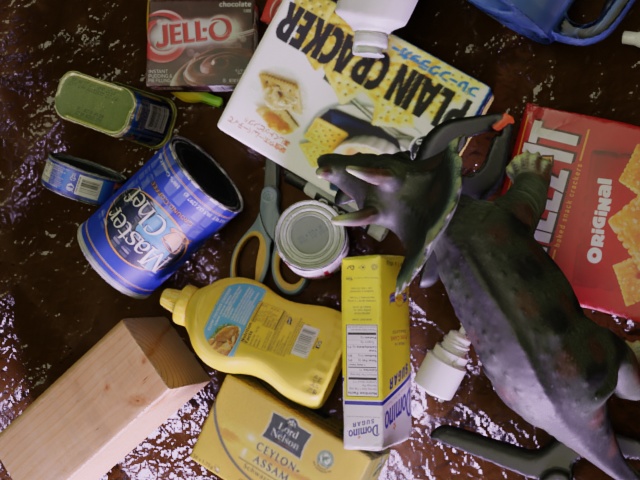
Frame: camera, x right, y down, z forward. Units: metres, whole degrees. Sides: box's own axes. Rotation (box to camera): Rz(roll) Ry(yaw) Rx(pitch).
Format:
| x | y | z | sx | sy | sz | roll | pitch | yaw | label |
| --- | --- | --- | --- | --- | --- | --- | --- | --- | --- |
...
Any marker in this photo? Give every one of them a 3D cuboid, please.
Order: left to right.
| x | y | z | sx | sy | sz | roll | pitch | yaw | label |
| --- | --- | --- | --- | --- | --- | --- | --- | --- | --- |
| 0.014 | -0.038 | 1.054 | 0.121 | 0.020 | 0.020 | 33 | 100 | 14 | marker |

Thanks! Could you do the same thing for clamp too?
| x | y | z | sx | sy | sz | roll | pitch | yaw | label |
| --- | --- | --- | --- | --- | --- | --- | --- | --- | --- |
| 0.098 | -0.055 | 0.949 | 0.120 | 0.039 | 0.171 | 35 | 97 | -8 | clamp |
| 0.208 | 0.214 | 0.962 | 0.210 | 0.036 | 0.164 | -28 | 77 | 16 | clamp |

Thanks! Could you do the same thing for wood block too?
| x | y | z | sx | sy | sz | roll | pitch | yaw | label |
| --- | --- | --- | --- | --- | --- | --- | --- | --- | --- |
| -0.229 | 0.179 | 1.112 | 0.206 | 0.090 | 0.090 | -42 | 74 | 15 | wood block |

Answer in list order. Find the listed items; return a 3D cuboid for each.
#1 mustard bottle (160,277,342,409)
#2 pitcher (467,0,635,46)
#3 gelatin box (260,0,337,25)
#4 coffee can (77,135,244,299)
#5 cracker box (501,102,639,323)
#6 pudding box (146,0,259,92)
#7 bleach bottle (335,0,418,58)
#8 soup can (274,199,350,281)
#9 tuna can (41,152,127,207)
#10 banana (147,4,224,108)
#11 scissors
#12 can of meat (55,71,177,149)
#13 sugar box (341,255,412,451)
| x | y | z | sx | sy | sz | roll | pitch | yaw | label |
| --- | --- | --- | --- | --- | --- | --- | --- | --- | --- |
| -0.069 | 0.088 | 1.045 | 0.192 | 0.058 | 0.096 | 20 | 64 | 12 | mustard bottle |
| 0.223 | -0.299 | 0.935 | 0.243 | 0.149 | 0.145 | -56 | 28 | 8 | pitcher |
| -0.011 | -0.249 | 1.075 | 0.073 | 0.030 | 0.089 | 24 | 96 | 21 | gelatin box |
| -0.162 | -0.023 | 1.087 | 0.140 | 0.102 | 0.103 | -42 | 74 | 15 | coffee can |
| 0.265 | -0.017 | 0.931 | 0.214 | 0.072 | 0.164 | 16 | 94 | 23 | cracker box |
| -0.119 | -0.197 | 1.087 | 0.113 | 0.039 | 0.090 | 1 | 87 | 3 | pudding box |
| 0.047 | -0.290 | 0.948 | 0.103 | 0.068 | 0.251 | 6 | 93 | 23 | bleach bottle |
| -0.007 | 0.001 | 1.015 | 0.068 | 0.102 | 0.068 | 0 | 84 | 3 | soup can |
| -0.251 | -0.064 | 1.134 | 0.086 | 0.086 | 0.034 | 23 | 98 | 21 | tuna can |
| -0.150 | -0.227 | 1.130 | 0.069 | 0.037 | 0.198 | -11 | 85 | 1 | banana |
| -0.035 | -0.031 | 1.083 | 0.096 | 0.016 | 0.202 | 20 | 95 | 20 | scissors |
| -0.216 | -0.138 | 1.124 | 0.102 | 0.083 | 0.057 | 20 | 95 | 21 | can of meat |
| 0.054 | 0.103 | 1.000 | 0.048 | 0.093 | 0.176 | -5 | 87 | 22 | sugar box |
